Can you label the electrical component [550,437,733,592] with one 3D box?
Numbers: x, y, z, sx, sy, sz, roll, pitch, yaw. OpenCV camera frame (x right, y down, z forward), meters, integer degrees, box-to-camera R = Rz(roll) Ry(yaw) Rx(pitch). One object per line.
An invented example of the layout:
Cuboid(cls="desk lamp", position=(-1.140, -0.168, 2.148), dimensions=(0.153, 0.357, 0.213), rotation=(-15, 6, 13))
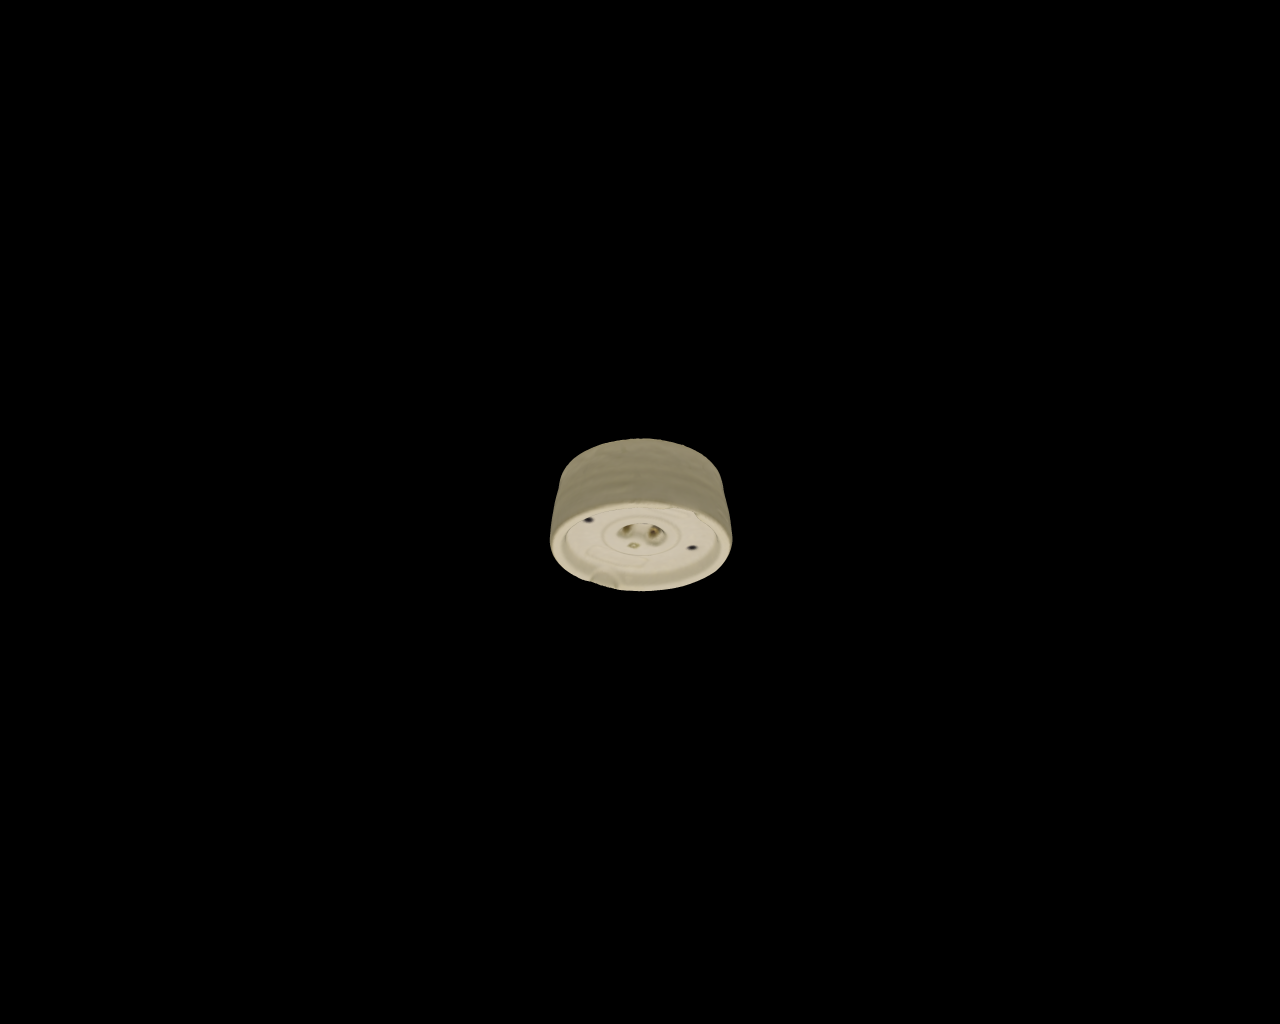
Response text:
Cuboid(cls="electrical component", position=(0.001, -0.003, 0.650), dimensions=(0.108, 0.060, 0.108), rotation=(0, -32, 0))
